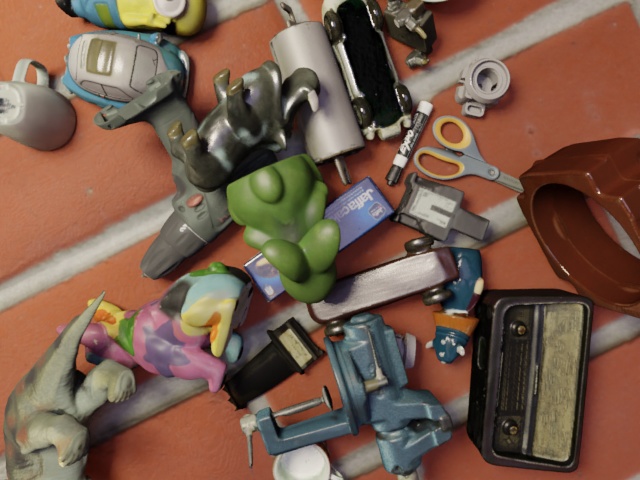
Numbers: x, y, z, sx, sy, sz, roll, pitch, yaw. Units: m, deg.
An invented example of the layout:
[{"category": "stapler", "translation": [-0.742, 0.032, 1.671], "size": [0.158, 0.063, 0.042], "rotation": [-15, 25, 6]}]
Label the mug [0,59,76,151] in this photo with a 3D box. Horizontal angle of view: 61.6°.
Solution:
[{"category": "mug", "translation": [-0.363, -0.170, 0.668], "size": [0.081, 0.107, 0.109], "rotation": [11, 94, -3]}]

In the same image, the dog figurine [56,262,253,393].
[{"category": "dog figurine", "translation": [-0.207, 0.101, 0.674], "size": [0.219, 0.108, 0.191], "rotation": [13, 115, 2]}]

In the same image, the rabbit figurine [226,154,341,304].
[{"category": "rabbit figurine", "translation": [-0.022, -0.006, 0.611], "size": [0.121, 0.159, 0.170], "rotation": [-25, 98, -9]}]

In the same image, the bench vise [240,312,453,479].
[{"category": "bench vise", "translation": [0.028, 0.212, 0.655], "size": [0.241, 0.129, 0.223], "rotation": [-17, 104, -3]}]

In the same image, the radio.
[{"category": "radio", "translation": [0.273, 0.179, 0.712], "size": [0.131, 0.073, 0.229], "rotation": [4, 91, -2]}]

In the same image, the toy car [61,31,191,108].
[{"category": "toy car", "translation": [-0.250, -0.217, 0.673], "size": [0.162, 0.103, 0.109], "rotation": [12, 91, -4]}]

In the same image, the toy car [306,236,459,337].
[{"category": "toy car", "translation": [0.079, 0.060, 0.703], "size": [0.202, 0.053, 0.089], "rotation": [-21, 79, 10]}]

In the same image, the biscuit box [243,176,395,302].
[{"category": "biscuit box", "translation": [-0.001, -0.002, 0.706], "size": [0.203, 0.059, 0.063], "rotation": [-36, 92, -1]}]

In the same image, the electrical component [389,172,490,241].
[{"category": "electrical component", "translation": [0.161, -0.037, 0.715], "size": [0.119, 0.048, 0.074], "rotation": [19, 91, -2]}]

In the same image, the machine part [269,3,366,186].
[{"category": "machine part", "translation": [-0.003, -0.185, 0.692], "size": [0.079, 0.079, 0.243], "rotation": [-20, 91, -1]}]

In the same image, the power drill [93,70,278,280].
[{"category": "power drill", "translation": [-0.177, -0.082, 0.656], "size": [0.232, 0.086, 0.207], "rotation": [-38, 118, -7]}]

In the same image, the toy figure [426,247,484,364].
[{"category": "toy figure", "translation": [0.182, 0.087, 0.712], "size": [0.058, 0.064, 0.154], "rotation": [7, 91, -18]}]

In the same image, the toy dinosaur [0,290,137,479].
[{"category": "toy dinosaur", "translation": [-0.328, 0.242, 0.648], "size": [0.192, 0.131, 0.404], "rotation": [9, 93, 21]}]

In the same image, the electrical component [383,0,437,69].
[{"category": "electrical component", "translation": [0.115, -0.267, 0.686], "size": [0.078, 0.102, 0.045], "rotation": [33, 84, 20]}]

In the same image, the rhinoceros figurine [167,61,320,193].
[{"category": "rhinoceros figurine", "translation": [-0.079, -0.133, 0.606], "size": [0.190, 0.073, 0.112], "rotation": [-44, 124, -11]}]

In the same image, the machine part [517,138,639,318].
[{"category": "machine part", "translation": [0.345, -0.016, 0.638], "size": [0.087, 0.201, 0.201], "rotation": [-33, 100, -8]}]

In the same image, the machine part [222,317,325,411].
[{"category": "machine part", "translation": [-0.068, 0.170, 0.722], "size": [0.139, 0.039, 0.084], "rotation": [-41, 101, -2]}]

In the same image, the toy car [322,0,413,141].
[{"category": "toy car", "translation": [0.061, -0.228, 0.704], "size": [0.073, 0.056, 0.201], "rotation": [-20, 93, -7]}]

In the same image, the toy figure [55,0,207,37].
[{"category": "toy figure", "translation": [-0.234, -0.305, 0.682], "size": [0.180, 0.089, 0.082], "rotation": [4, 104, 7]}]
